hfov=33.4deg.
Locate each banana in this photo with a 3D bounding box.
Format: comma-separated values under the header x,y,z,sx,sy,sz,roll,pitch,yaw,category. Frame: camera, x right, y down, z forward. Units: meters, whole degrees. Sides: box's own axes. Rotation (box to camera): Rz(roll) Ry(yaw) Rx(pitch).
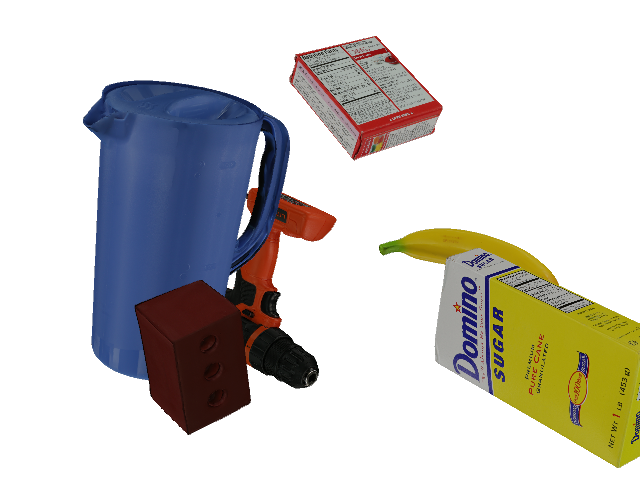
x,y,z,sx,sy,sz,roll,pitch,yaw,category
0.156,0.022,1.046,0.198,0.037,0.069,14,41,36,banana

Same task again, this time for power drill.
x,y,z,sx,sy,sz,roll,pitch,yaw,category
-0.049,0.049,1.162,0.185,0.188,0.057,27,11,38,power drill

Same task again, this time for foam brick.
x,y,z,sx,sy,sz,roll,pitch,yaw,category
-0.083,0.076,0.704,0.052,0.078,0.051,-24,35,-28,foam brick

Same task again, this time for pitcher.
x,y,z,sx,sy,sz,roll,pitch,yaw,category
-0.122,-0.009,0.918,0.149,0.243,0.145,13,20,7,pitcher

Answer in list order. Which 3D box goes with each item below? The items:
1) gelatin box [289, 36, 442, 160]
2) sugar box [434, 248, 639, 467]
x,y,z,sx,sy,sz,roll,pitch,yaw,category
0.031,-0.104,0.766,0.073,0.089,0.030,-20,-33,-29,gelatin box
0.161,0.080,0.772,0.048,0.093,0.176,-16,29,-40,sugar box
